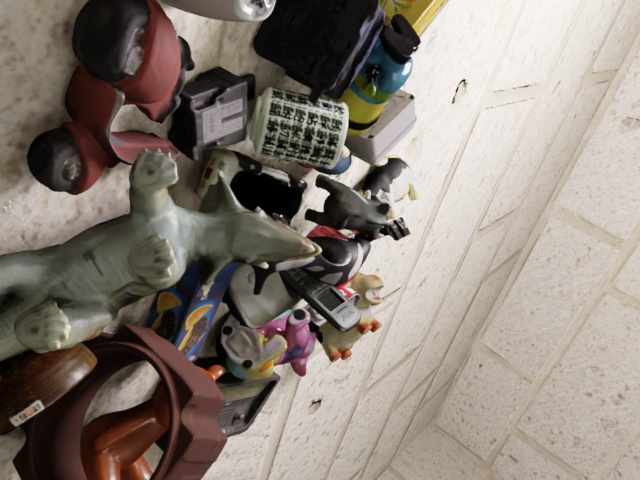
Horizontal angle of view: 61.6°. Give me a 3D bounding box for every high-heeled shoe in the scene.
[{"bbox_3d":[-0.002,-0.002,0.732,0.249,0.086,0.145,-21,145,-40],"label":"high-heeled shoe"}]

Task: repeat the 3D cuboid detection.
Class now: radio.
[{"bbox_3d":[-0.173,0.263,0.880,0.131,0.073,0.229,-59,152,6],"label":"radio"}]

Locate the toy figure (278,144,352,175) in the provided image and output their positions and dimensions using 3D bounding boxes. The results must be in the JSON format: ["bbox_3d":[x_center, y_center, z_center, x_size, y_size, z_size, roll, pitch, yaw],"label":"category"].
[{"bbox_3d":[-0.007,-0.122,0.743,0.064,0.058,0.154,-40,162,20],"label":"toy figure"}]

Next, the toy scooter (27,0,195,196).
[{"bbox_3d":[-0.165,-0.118,0.477,0.135,0.075,0.183,6,118,-60],"label":"toy scooter"}]

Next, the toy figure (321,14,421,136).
[{"bbox_3d":[0.059,-0.196,0.674,0.082,0.089,0.180,-21,176,-30],"label":"toy figure"}]

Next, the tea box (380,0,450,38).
[{"bbox_3d":[0.124,-0.317,0.700,0.169,0.068,0.098,-51,176,-9],"label":"tea box"}]

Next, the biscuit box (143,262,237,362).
[{"bbox_3d":[-0.166,0.068,0.693,0.063,0.059,0.202,-3,123,-57],"label":"biscuit box"}]

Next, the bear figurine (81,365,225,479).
[{"bbox_3d":[-0.207,0.251,0.706,0.196,0.132,0.120,-25,170,3],"label":"bear figurine"}]

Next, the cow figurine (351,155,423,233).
[{"bbox_3d":[0.104,-0.083,0.946,0.167,0.068,0.098,-37,111,-35],"label":"cow figurine"}]

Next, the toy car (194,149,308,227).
[{"bbox_3d":[-0.080,-0.064,0.695,0.201,0.056,0.073,12,103,-62],"label":"toy car"}]

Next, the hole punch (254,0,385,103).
[{"bbox_3d":[0.007,-0.224,0.603,0.142,0.116,0.092,-59,161,6],"label":"hole punch"}]

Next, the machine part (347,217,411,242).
[{"bbox_3d":[0.096,-0.008,0.981,0.084,0.139,0.039,-17,91,-45],"label":"machine part"}]

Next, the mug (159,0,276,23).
[{"bbox_3d":[-0.093,-0.222,0.441,0.109,0.107,0.080,-16,131,-54],"label":"mug"}]

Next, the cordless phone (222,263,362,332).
[{"bbox_3d":[-0.043,0.090,0.782,0.146,0.184,0.088,-30,148,-41],"label":"cordless phone"}]

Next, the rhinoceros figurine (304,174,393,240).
[{"bbox_3d":[0.052,-0.046,0.810,0.190,0.112,0.073,6,100,-68],"label":"rhinoceros figurine"}]

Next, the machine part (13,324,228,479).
[{"bbox_3d":[-0.223,0.213,0.603,0.201,0.202,0.087,-52,152,-7],"label":"machine part"}]

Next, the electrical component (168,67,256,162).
[{"bbox_3d":[-0.105,-0.141,0.577,0.119,0.048,0.074,-29,144,-39],"label":"electrical component"}]

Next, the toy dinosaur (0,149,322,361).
[{"bbox_3d":[-0.208,0.036,0.515,0.405,0.131,0.192,-24,168,-7],"label":"toy dinosaur"}]

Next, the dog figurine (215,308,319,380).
[{"bbox_3d":[-0.078,0.183,0.916,0.191,0.109,0.219,-43,153,-24],"label":"dog figurine"}]

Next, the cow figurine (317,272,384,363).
[{"bbox_3d":[0.061,0.145,1.104,0.195,0.127,0.085,-51,155,23],"label":"cow figurine"}]
